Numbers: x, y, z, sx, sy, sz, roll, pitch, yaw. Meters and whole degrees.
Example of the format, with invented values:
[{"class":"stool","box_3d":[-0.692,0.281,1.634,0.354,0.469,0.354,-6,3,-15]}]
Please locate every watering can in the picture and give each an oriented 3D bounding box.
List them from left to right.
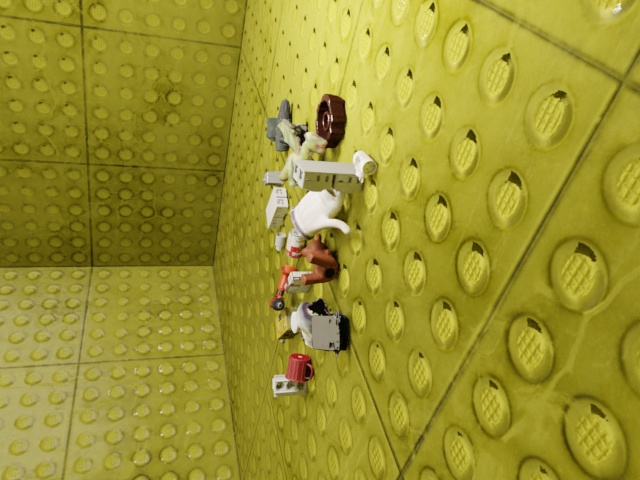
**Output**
[{"class":"watering can","box_3d":[0.005,-0.082,1.628,0.221,0.103,0.356,-44,32,26]}]

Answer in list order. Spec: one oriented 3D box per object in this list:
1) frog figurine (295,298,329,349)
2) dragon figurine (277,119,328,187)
[{"class":"frog figurine","box_3d":[-0.036,0.295,1.766,0.140,0.123,0.156,47,124,37]},{"class":"dragon figurine","box_3d":[-0.089,-0.310,1.821,0.412,0.123,0.240,13,120,58]}]
